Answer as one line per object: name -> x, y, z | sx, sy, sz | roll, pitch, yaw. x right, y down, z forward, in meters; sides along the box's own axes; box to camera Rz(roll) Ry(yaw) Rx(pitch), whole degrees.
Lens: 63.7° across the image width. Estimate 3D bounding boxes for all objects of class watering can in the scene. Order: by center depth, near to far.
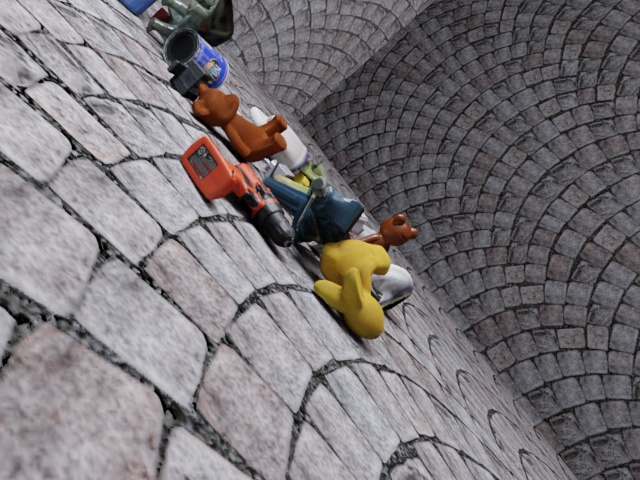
watering can -> -0.117, -0.270, 1.444 | 0.221, 0.103, 0.353 | 46, 9, -24

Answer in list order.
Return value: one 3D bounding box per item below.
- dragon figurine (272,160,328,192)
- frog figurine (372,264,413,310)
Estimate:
dragon figurine -> 0.004, -0.064, 1.266 | 0.243, 0.121, 0.413 | 58, 19, 1
frog figurine -> 0.158, 0.087, 1.297 | 0.137, 0.121, 0.161 | 0, 59, -53
